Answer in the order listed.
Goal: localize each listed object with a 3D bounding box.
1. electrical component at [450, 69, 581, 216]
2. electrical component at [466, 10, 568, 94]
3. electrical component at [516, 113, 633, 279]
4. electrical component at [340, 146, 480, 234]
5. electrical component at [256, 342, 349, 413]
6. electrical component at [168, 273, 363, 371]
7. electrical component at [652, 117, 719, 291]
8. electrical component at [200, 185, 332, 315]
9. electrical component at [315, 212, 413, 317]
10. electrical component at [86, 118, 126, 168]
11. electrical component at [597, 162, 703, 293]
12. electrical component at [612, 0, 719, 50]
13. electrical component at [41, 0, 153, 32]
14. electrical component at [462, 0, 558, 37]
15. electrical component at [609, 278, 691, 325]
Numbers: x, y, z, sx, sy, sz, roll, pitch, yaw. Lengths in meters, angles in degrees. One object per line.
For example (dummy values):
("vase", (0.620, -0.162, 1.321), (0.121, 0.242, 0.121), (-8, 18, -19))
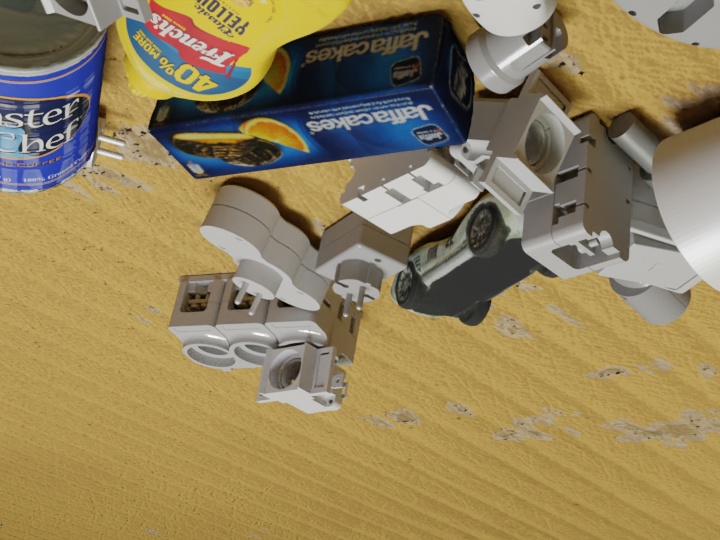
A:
("electrical component", (0.094, -0.080, 0.671), (0.064, 0.081, 0.042), (14, 162, 48))
("electrical component", (0.090, -0.129, 0.614), (0.040, 0.040, 0.046), (29, 141, -31))
("electrical component", (0.138, -0.046, 0.696), (0.050, 0.089, 0.056), (31, 145, -34))
("electrical component", (0.039, -0.065, 0.736), (0.056, 0.050, 0.089), (30, 146, -32))
("electrical component", (-0.048, 0.097, 0.940), (0.081, 0.042, 0.064), (-11, 147, 36))
("electrical component", (-0.086, 0.050, 0.980), (0.150, 0.061, 0.089), (-4, 149, 25))
("electrical component", (0.235, -0.045, 0.652), (0.108, 0.108, 0.060), (28, 141, -30))
("electrical component", (-0.078, -0.001, 0.859), (0.052, 0.073, 0.138), (8, 156, 38))
("electrical component", (0.000, 0.000, 0.842), (0.047, 0.076, 0.066), (25, 149, -25))
("electrical component", (-0.207, -0.096, 0.769), (0.079, 0.044, 0.077), (15, 152, -9))
("electrical component", (0.211, -0.023, 0.745), (0.096, 0.061, 0.061), (16, 152, -11))
("electrical component", (0.174, -0.154, 0.533), (0.077, 0.043, 0.079), (20, 150, -18))
("electrical component", (-0.137, -0.187, 0.517), (0.079, 0.063, 0.121), (23, 144, 33))
("electrical component", (0.088, -0.163, 0.545), (0.079, 0.043, 0.077), (-3, 149, 24))
("electrical component", (0.213, 0.005, 0.815), (0.043, 0.043, 0.081), (-14, 143, 38))
